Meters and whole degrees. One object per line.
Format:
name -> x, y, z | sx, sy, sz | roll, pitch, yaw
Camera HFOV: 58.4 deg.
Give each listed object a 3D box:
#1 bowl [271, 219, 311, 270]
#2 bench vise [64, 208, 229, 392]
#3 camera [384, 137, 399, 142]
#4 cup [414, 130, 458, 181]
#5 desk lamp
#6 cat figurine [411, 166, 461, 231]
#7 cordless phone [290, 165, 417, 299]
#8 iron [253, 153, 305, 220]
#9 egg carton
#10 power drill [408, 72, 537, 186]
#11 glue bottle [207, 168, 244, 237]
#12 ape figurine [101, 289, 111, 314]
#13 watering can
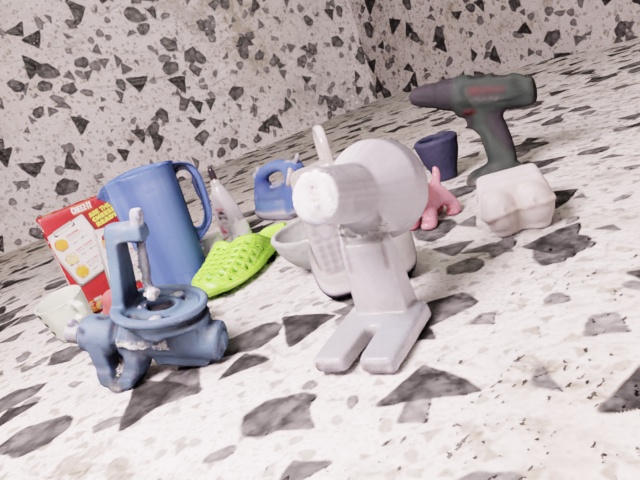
bowl -> 0.009, 0.003, 0.945 | 0.167, 0.075, 0.167 | -18, 16, 6
bench vise -> -0.243, 0.080, 0.720 | 0.207, 0.220, 0.121 | -20, 16, -3
camera -> 0.129, -0.176, 1.352 | 0.137, 0.101, 0.142 | -31, 19, -34
cup -> 0.252, -0.176, 1.220 | 0.091, 0.095, 0.117 | -19, 16, 2
desk lamp -> 0.051, 0.004, 0.637 | 0.117, 0.214, 0.204 | -10, 19, 31
cat figurine -> 0.167, -0.080, 0.958 | 0.128, 0.118, 0.067 | -31, 20, -35
cordless phone -> 0.044, -0.023, 0.790 | 0.147, 0.185, 0.094 | -19, 16, 2
iron -> -0.104, -0.133, 1.407 | 0.257, 0.141, 0.119 | -1, 24, 47
egg carton -> 0.285, -0.061, 0.845 | 0.107, 0.069, 0.150 | -15, 16, 16
power drill -> 0.299, -0.215, 1.084 | 0.229, 0.209, 0.076 | -11, 18, 27
glue bottle -> -0.227, -0.087, 1.342 | 0.077, 0.173, 0.037 | -4, 22, 43
ape figurine -> -0.315, 0.119, 0.910 | 0.076, 0.092, 0.078 | -12, 18, 26
watering can -> 0.014, -0.148, 1.224 | 0.173, 0.194, 0.100 | -26, 17, -22
